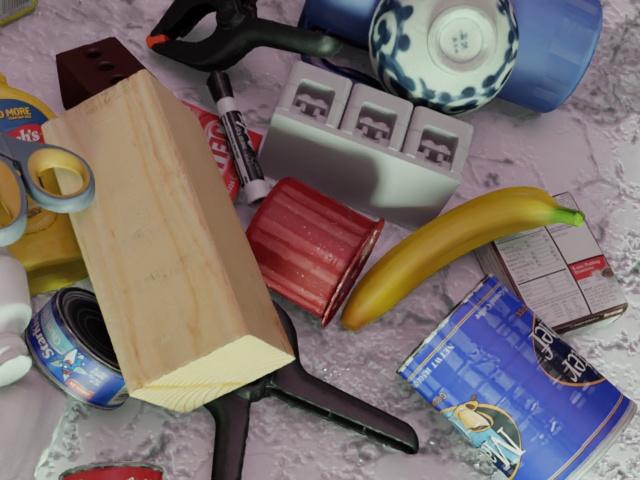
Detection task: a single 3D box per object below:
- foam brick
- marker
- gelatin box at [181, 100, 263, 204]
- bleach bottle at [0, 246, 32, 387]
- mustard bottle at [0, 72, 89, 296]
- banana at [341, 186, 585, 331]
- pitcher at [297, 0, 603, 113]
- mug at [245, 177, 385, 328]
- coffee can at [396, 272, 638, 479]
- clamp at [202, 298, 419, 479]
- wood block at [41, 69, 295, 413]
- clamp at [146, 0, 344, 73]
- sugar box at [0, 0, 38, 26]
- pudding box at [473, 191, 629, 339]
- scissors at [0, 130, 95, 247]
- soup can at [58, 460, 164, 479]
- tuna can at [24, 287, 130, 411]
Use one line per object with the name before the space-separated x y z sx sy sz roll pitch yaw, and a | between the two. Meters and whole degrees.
foam brick | -0.162 -0.113 0.821 0.052 0.051 0.078 -25 47 -25
marker | -0.064 -0.080 0.828 0.020 0.020 0.121 -12 67 -20
gelatin box | -0.094 -0.058 0.838 0.073 0.030 0.089 24 61 -2
bleach bottle | -0.271 0.000 0.707 0.102 0.068 0.251 -40 66 -2
mustard bottle | -0.230 -0.054 0.786 0.096 0.058 0.192 -16 68 -21
banana | 0.100 0.006 0.820 0.198 0.069 0.037 -27 112 7
pitcher | 0.106 -0.190 0.909 0.242 0.149 0.145 22 35 -6
mug | -0.005 0.001 0.804 0.081 0.093 0.117 29 30 7
coffee can | 0.140 0.107 0.770 0.140 0.103 0.102 43 62 10
clamp | -0.053 0.110 0.758 0.164 0.036 0.210 -33 72 -19
wood block | -0.106 0.002 0.729 0.090 0.090 0.206 -27 67 9
clamp | -0.059 -0.173 0.848 0.039 0.172 0.120 19 50 -57
sugar box | -0.316 -0.244 0.869 0.093 0.048 0.176 -33 76 -26
pudding box | 0.183 0.024 0.861 0.090 0.039 0.113 -16 65 -18
scissors | -0.209 -0.073 0.723 0.096 0.016 0.202 -8 48 -14
soup can | -0.131 0.198 0.676 0.068 0.069 0.102 0 65 -14
tuna can | -0.155 0.072 0.724 0.034 0.086 0.086 -46 78 13
